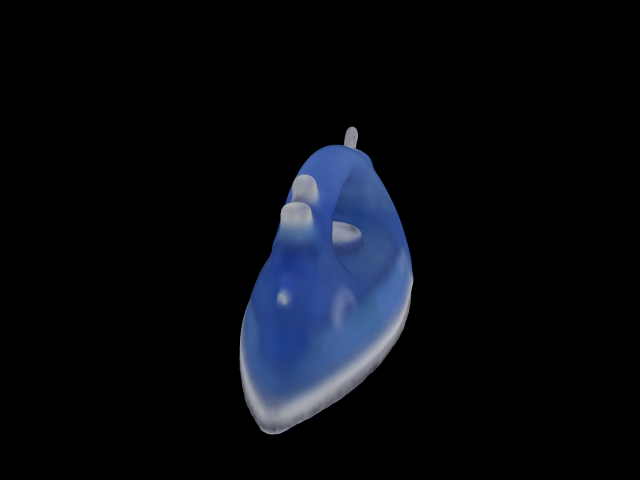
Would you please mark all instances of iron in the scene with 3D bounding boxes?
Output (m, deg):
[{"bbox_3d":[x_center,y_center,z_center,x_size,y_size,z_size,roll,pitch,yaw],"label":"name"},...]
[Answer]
[{"bbox_3d":[0.004,0.001,0.400,0.118,0.141,0.258,3,16,11],"label":"iron"}]
